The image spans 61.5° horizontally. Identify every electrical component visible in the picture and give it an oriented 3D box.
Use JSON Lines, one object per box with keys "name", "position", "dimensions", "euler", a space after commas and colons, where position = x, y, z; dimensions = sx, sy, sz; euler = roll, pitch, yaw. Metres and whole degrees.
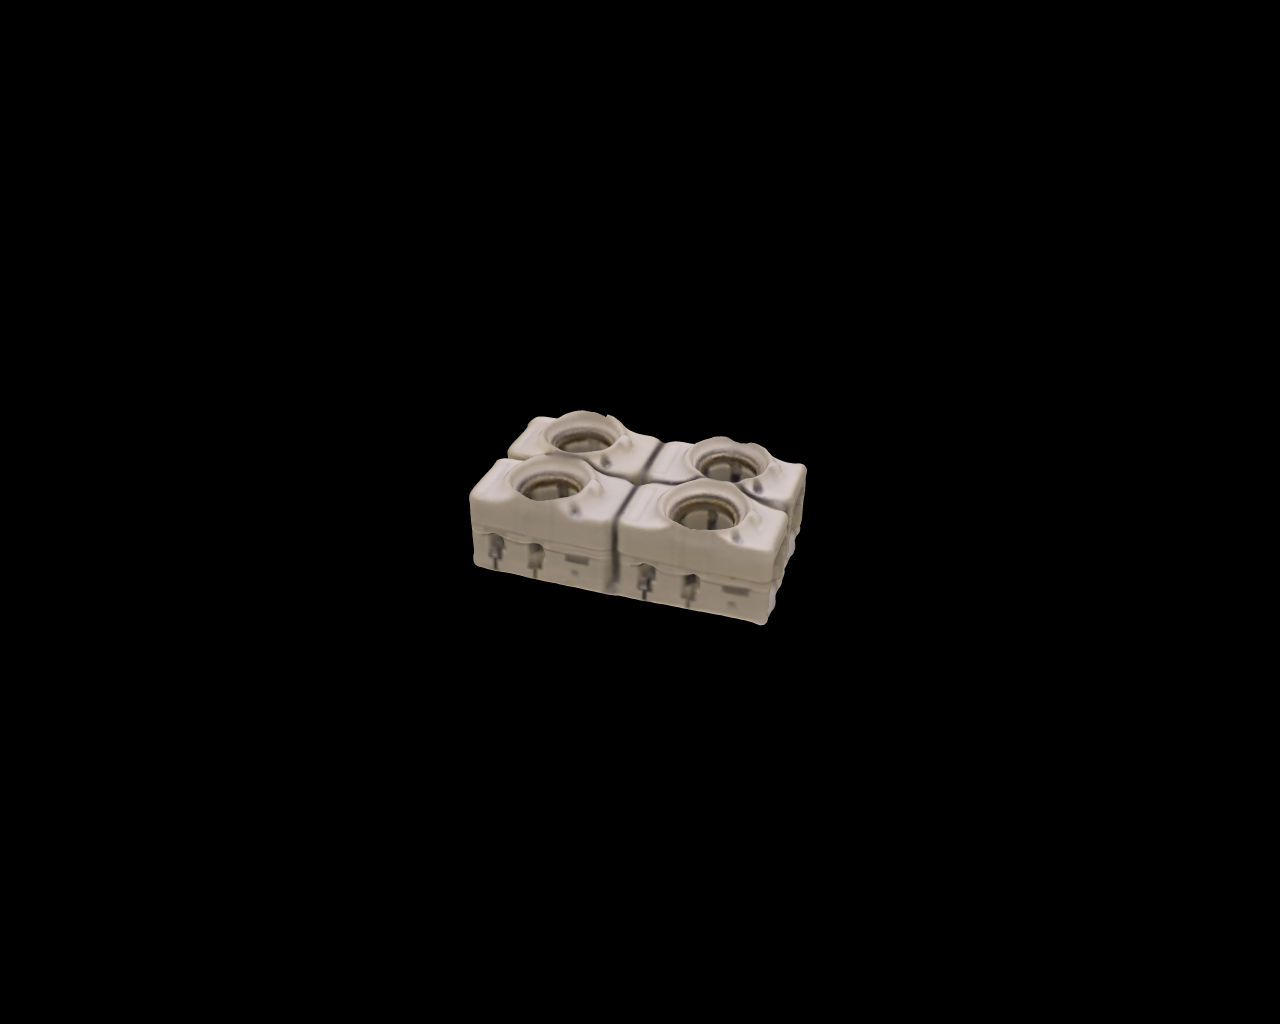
{"name": "electrical component", "position": [0.001, -0.003, 0.650], "dimensions": [0.186, 0.060, 0.106], "euler": [11, 36, 16]}
